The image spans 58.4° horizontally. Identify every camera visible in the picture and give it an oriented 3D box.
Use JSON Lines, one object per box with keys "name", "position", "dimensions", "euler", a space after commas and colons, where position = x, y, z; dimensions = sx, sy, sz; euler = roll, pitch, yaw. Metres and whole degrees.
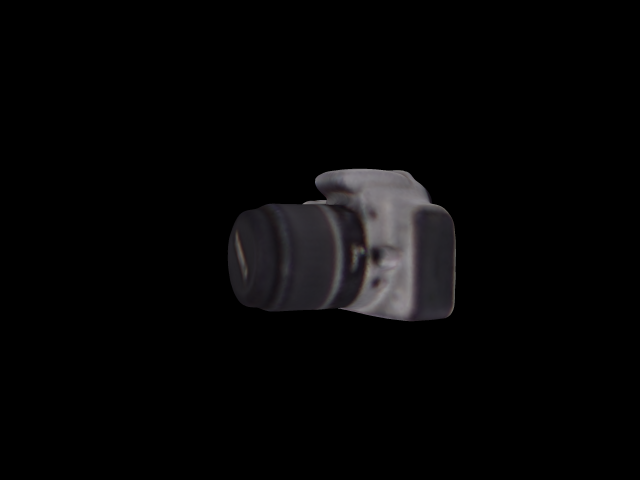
{"name": "camera", "position": [0.004, 0.001, 0.400], "dimensions": [0.137, 0.101, 0.142], "euler": [0, 0, -28]}
